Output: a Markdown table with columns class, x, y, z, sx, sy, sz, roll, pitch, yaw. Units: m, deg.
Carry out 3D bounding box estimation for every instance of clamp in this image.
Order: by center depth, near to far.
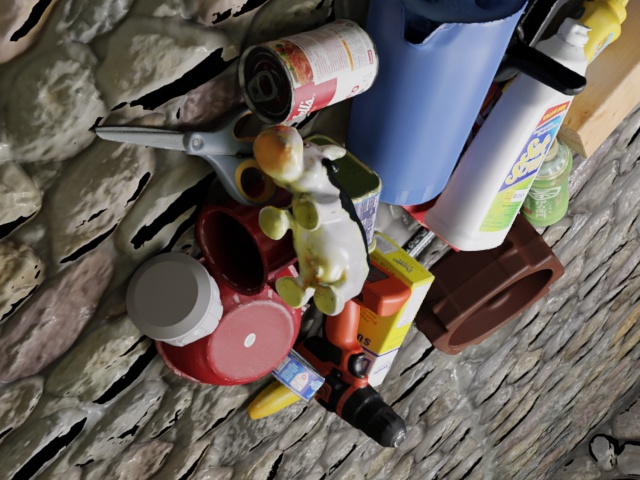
| class | x | y | z | sx | sy | sz | roll | pitch | yaw |
| --- | --- | --- | --- | --- | --- | --- | --- | --- | --- |
| clamp | 0.187 | -0.185 | 1.036 | 0.039 | 0.120 | 0.172 | -24 | -173 | -23 |
| clamp | 0.249 | -0.280 | 1.129 | 0.210 | 0.036 | 0.164 | -46 | 155 | 1 |

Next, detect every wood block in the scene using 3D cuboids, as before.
| class | x | y | z | sx | sy | sz | roll | pitch | yaw |
| --- | --- | --- | --- | --- | --- | --- | --- | --- | --- |
| wood block | 0.359 | -0.215 | 1.315 | 0.206 | 0.091 | 0.090 | -49 | 153 | 1 |

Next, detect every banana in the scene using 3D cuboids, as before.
| class | x | y | z | sx | sy | sz | roll | pitch | yaw |
| --- | --- | --- | --- | --- | --- | --- | --- | --- | --- |
| banana | -0.011 | 0.180 | 1.346 | 0.197 | 0.037 | 0.070 | -10 | 133 | -51 |

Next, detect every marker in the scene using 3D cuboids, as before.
| class | x | y | z | sx | sy | sz | roll | pitch | yaw |
| --- | --- | --- | --- | --- | --- | --- | --- | --- | --- |
| marker | 0.126 | 0.001 | 1.334 | 0.121 | 0.020 | 0.020 | -46 | 153 | -5 |

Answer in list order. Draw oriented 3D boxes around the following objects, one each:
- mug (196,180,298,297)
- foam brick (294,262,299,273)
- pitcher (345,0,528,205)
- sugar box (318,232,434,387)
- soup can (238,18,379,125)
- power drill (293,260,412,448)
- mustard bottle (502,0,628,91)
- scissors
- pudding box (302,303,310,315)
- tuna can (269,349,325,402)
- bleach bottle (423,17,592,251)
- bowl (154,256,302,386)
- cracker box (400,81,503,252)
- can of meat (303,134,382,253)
| class | x | y | z | sx | sy | sz | roll | pitch | yaw |
| --- | --- | --- | --- | --- | --- | --- | --- | --- | --- |
| mug | -0.046 | 0.002 | 0.985 | 0.081 | 0.117 | 0.093 | -34 | 169 | -36 |
| foam brick | -0.007 | 0.001 | 1.103 | 0.051 | 0.053 | 0.078 | -26 | 146 | -37 |
| pitcher | 0.099 | -0.155 | 0.989 | 0.149 | 0.145 | 0.243 | -10 | 142 | -20 |
| sugar box | 0.060 | 0.087 | 1.268 | 0.048 | 0.093 | 0.176 | -14 | 137 | -45 |
| soup can | -0.009 | -0.143 | 0.896 | 0.102 | 0.069 | 0.069 | -26 | 145 | -36 |
| power drill | 0.045 | 0.123 | 1.216 | 0.057 | 0.185 | 0.188 | -14 | 129 | -43 |
| mustard bottle | 0.293 | -0.220 | 1.235 | 0.191 | 0.058 | 0.096 | -46 | 174 | -13 |
| scissors | -0.098 | -0.063 | 0.887 | 0.201 | 0.016 | 0.096 | -20 | 108 | -44 |
| pudding box | -0.072 | 0.083 | 1.128 | 0.090 | 0.039 | 0.113 | -51 | 152 | 6 |
| tuna can | -0.036 | 0.144 | 1.210 | 0.034 | 0.086 | 0.086 | -49 | 153 | -2 |
| bleach bottle | 0.203 | -0.111 | 1.103 | 0.102 | 0.068 | 0.251 | -5 | 127 | -50 |
| bowl | -0.078 | 0.086 | 1.045 | 0.161 | 0.055 | 0.162 | -14 | 123 | -23 |
| cracker box | 0.153 | -0.090 | 1.197 | 0.164 | 0.072 | 0.213 | -51 | 152 | 4 |
| can of meat | 0.010 | -0.040 | 1.024 | 0.057 | 0.102 | 0.084 | -30 | 145 | -30 |
